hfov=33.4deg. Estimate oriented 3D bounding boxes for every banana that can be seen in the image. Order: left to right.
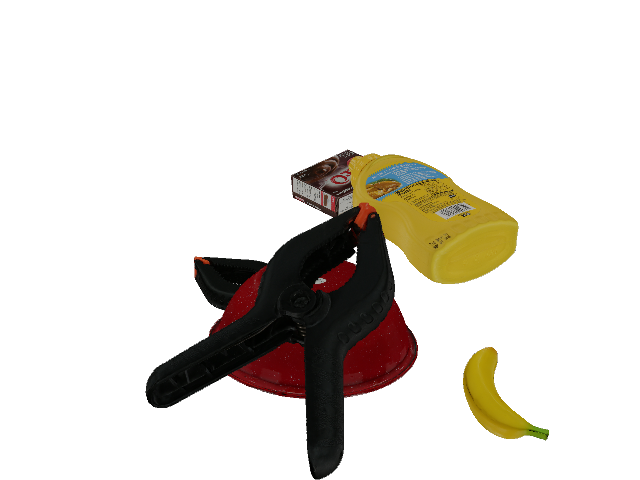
[{"bbox_3d":[0.205,0.183,1.273,0.069,0.037,0.198,9,23,-15],"label":"banana"}]

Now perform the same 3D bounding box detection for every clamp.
[{"bbox_3d":[-0.065,0.065,1.194,0.210,0.036,0.164,16,29,24],"label":"clamp"},{"bbox_3d":[-0.003,0.052,0.596,0.120,0.171,0.039,30,-25,25],"label":"clamp"}]

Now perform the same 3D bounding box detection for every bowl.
[{"bbox_3d":[-0.005,0.055,0.808,0.162,0.055,0.162,2,23,-1],"label":"bowl"}]

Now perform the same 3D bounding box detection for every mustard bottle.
[{"bbox_3d":[0.085,-0.032,0.976,0.096,0.058,0.192,-20,38,-25],"label":"mustard bottle"}]

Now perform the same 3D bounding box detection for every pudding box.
[{"bbox_3d":[0.031,-0.076,1.421,0.113,0.039,0.090,-29,40,-35],"label":"pudding box"}]
